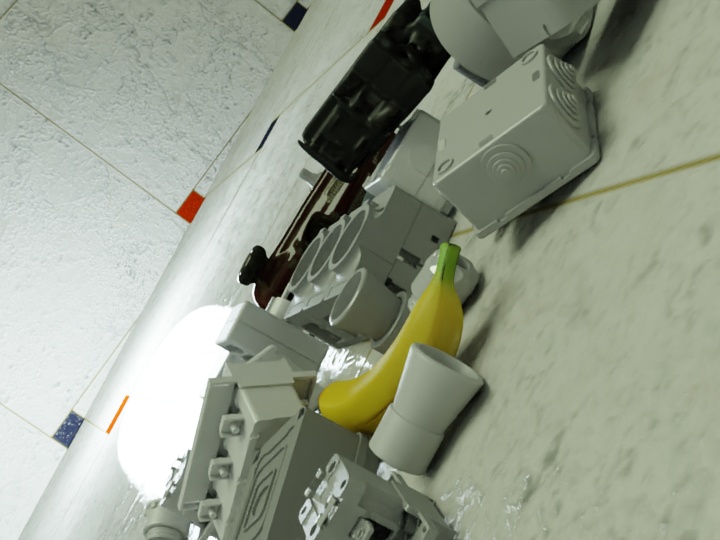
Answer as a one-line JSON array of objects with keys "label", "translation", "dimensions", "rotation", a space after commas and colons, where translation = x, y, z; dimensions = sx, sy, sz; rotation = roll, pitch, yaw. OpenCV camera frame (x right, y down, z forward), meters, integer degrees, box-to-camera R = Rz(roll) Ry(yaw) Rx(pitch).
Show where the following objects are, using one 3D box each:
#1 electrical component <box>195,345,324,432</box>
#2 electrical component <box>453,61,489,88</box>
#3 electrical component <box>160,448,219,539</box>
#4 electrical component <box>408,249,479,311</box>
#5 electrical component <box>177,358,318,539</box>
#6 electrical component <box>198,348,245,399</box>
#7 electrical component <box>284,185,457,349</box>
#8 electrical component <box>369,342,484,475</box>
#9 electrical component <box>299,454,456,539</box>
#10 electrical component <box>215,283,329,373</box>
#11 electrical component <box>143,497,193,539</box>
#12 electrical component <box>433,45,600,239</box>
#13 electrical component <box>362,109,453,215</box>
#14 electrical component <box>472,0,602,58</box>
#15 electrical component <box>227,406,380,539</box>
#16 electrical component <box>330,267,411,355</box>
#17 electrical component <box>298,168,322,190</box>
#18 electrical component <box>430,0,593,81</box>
[{"label": "electrical component", "translation": [-0.082, 0.118, 0.837], "dimensions": [0.096, 0.062, 0.061], "rotation": [-53, -7, 25]}, {"label": "electrical component", "translation": [0.113, -0.216, 0.847], "dimensions": [0.138, 0.074, 0.052], "rotation": [-57, 14, 11]}, {"label": "electrical component", "translation": [-0.131, 0.186, 0.904], "dimensions": [0.042, 0.064, 0.081], "rotation": [-54, 14, 20]}, {"label": "electrical component", "translation": [0.046, 0.018, 0.677], "dimensions": [0.061, 0.035, 0.035], "rotation": [-57, 13, 24]}, {"label": "electrical component", "translation": [-0.076, 0.129, 0.753], "dimensions": [0.063, 0.079, 0.121], "rotation": [56, 138, 46]}, {"label": "electrical component", "translation": [-0.105, 0.101, 0.992], "dimensions": [0.096, 0.062, 0.061], "rotation": [-63, 14, -12]}, {"label": "electrical component", "translation": [0.000, 0.000, 0.824], "dimensions": [0.089, 0.062, 0.150], "rotation": [-64, 14, -19]}, {"label": "electrical component", "translation": [0.033, 0.078, 0.586], "dimensions": [0.065, 0.044, 0.044], "rotation": [-63, 13, 8]}, {"label": "electrical component", "translation": [0.006, 0.125, 0.533], "dimensions": [0.042, 0.064, 0.081], "rotation": [-58, 13, 1]}, {"label": "electrical component", "translation": [-0.067, 0.048, 0.920], "dimensions": [0.075, 0.083, 0.047], "rotation": [-64, 14, -17]}, {"label": "electrical component", "translation": [-0.182, 0.247, 1.003], "dimensions": [0.048, 0.048, 0.062], "rotation": [-49, 24, 38]}, {"label": "electrical component", "translation": [0.091, -0.079, 0.645], "dimensions": [0.100, 0.048, 0.099], "rotation": [-35, 24, 28]}, {"label": "electrical component", "translation": [0.047, -0.077, 0.833], "dimensions": [0.061, 0.061, 0.096], "rotation": [-59, 6, -6]}, {"label": "electrical component", "translation": [0.132, -0.192, 0.671], "dimensions": [0.113, 0.057, 0.078], "rotation": [-37, 7, -18]}, {"label": "electrical component", "translation": [-0.037, 0.151, 0.648], "dimensions": [0.078, 0.057, 0.113], "rotation": [-48, 18, 41]}, {"label": "electrical component", "translation": [0.014, 0.031, 0.721], "dimensions": [0.045, 0.055, 0.045], "rotation": [-54, 14, 21]}, {"label": "electrical component", "translation": [-0.037, -0.089, 1.147], "dimensions": [0.035, 0.061, 0.035], "rotation": [-55, 14, 21]}, {"label": "electrical component", "translation": [0.101, -0.180, 0.753], "dimensions": [0.060, 0.108, 0.108], "rotation": [-52, 14, 54]}]
